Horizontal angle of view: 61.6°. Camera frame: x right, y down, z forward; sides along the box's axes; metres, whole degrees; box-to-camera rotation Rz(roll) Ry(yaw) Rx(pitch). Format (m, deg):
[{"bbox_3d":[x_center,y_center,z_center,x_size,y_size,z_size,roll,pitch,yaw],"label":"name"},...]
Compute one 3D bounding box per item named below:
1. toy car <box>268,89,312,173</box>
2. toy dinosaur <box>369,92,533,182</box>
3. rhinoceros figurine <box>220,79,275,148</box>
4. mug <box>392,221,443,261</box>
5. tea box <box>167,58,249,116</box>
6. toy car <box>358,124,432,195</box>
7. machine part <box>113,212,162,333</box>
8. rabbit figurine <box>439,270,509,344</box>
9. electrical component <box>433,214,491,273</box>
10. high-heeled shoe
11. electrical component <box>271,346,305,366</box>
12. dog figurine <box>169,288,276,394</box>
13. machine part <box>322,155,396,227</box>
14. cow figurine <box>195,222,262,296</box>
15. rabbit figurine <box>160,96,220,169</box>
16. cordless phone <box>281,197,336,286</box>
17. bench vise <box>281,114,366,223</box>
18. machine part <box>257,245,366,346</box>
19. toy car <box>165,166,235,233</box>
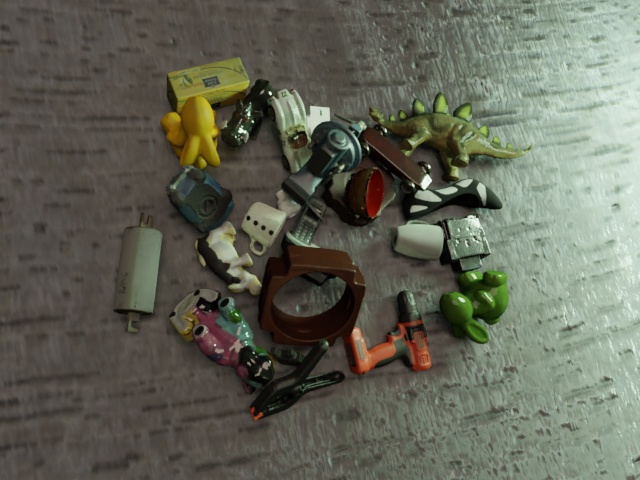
[{"bbox_3d":[-0.060,-0.241,1.222,0.073,0.056,0.201,-25,114,-23],"label":"toy car"},{"bbox_3d":[0.335,-0.257,1.352,0.471,0.105,0.198,18,68,-16],"label":"toy dinosaur"},{"bbox_3d":[-0.159,-0.279,1.211,0.073,0.112,0.190,33,61,-7],"label":"rhinoceros figurine"},{"bbox_3d":[0.226,-0.007,1.267,0.107,0.080,0.110,6,50,-9],"label":"mug"},{"bbox_3d":[-0.253,-0.340,1.207,0.170,0.098,0.068,-22,81,-19],"label":"tea box"},{"bbox_3d":[0.171,-0.185,1.257,0.202,0.053,0.089,40,60,1],"label":"toy car"},{"bbox_3d":[-0.365,0.062,1.076,0.079,0.079,0.243,7,74,-14],"label":"machine part"},{"bbox_3d":[0.337,0.153,1.234,0.170,0.121,0.159,-10,100,-33],"label":"rabbit figurine"},{"bbox_3d":[0.345,0.011,1.304,0.115,0.058,0.134,-11,78,-16],"label":"electrical component"},{"bbox_3d":[0.326,-0.079,1.313,0.249,0.086,0.145,21,74,-5],"label":"high-heeled shoe"},{"bbox_3d":[-0.063,0.245,1.119,0.063,0.093,0.021,2,62,22],"label":"electrical component"},{"bbox_3d":[-0.181,0.211,1.081,0.108,0.192,0.219,-49,126,-25],"label":"dog figurine"},{"bbox_3d":[0.092,-0.124,1.269,0.179,0.056,0.179,5,73,-15],"label":"machine part"},{"bbox_3d":[-0.192,0.055,1.132,0.098,0.068,0.167,-28,81,-15],"label":"cow figurine"},{"bbox_3d":[-0.268,-0.227,1.132,0.122,0.173,0.162,-2,71,-21],"label":"rabbit figurine"},{"bbox_3d":[-0.002,-0.004,1.205,0.146,0.088,0.184,30,51,-6],"label":"cordless phone"},{"bbox_3d":[0.024,-0.180,1.166,0.129,0.223,0.240,34,51,8],"label":"bench vise"},{"bbox_3d":[-0.020,0.115,1.101,0.201,0.087,0.200,7,118,-13],"label":"machine part"},{"bbox_3d":[-0.266,-0.093,1.129,0.103,0.161,0.109,30,81,40],"label":"toy car"}]
